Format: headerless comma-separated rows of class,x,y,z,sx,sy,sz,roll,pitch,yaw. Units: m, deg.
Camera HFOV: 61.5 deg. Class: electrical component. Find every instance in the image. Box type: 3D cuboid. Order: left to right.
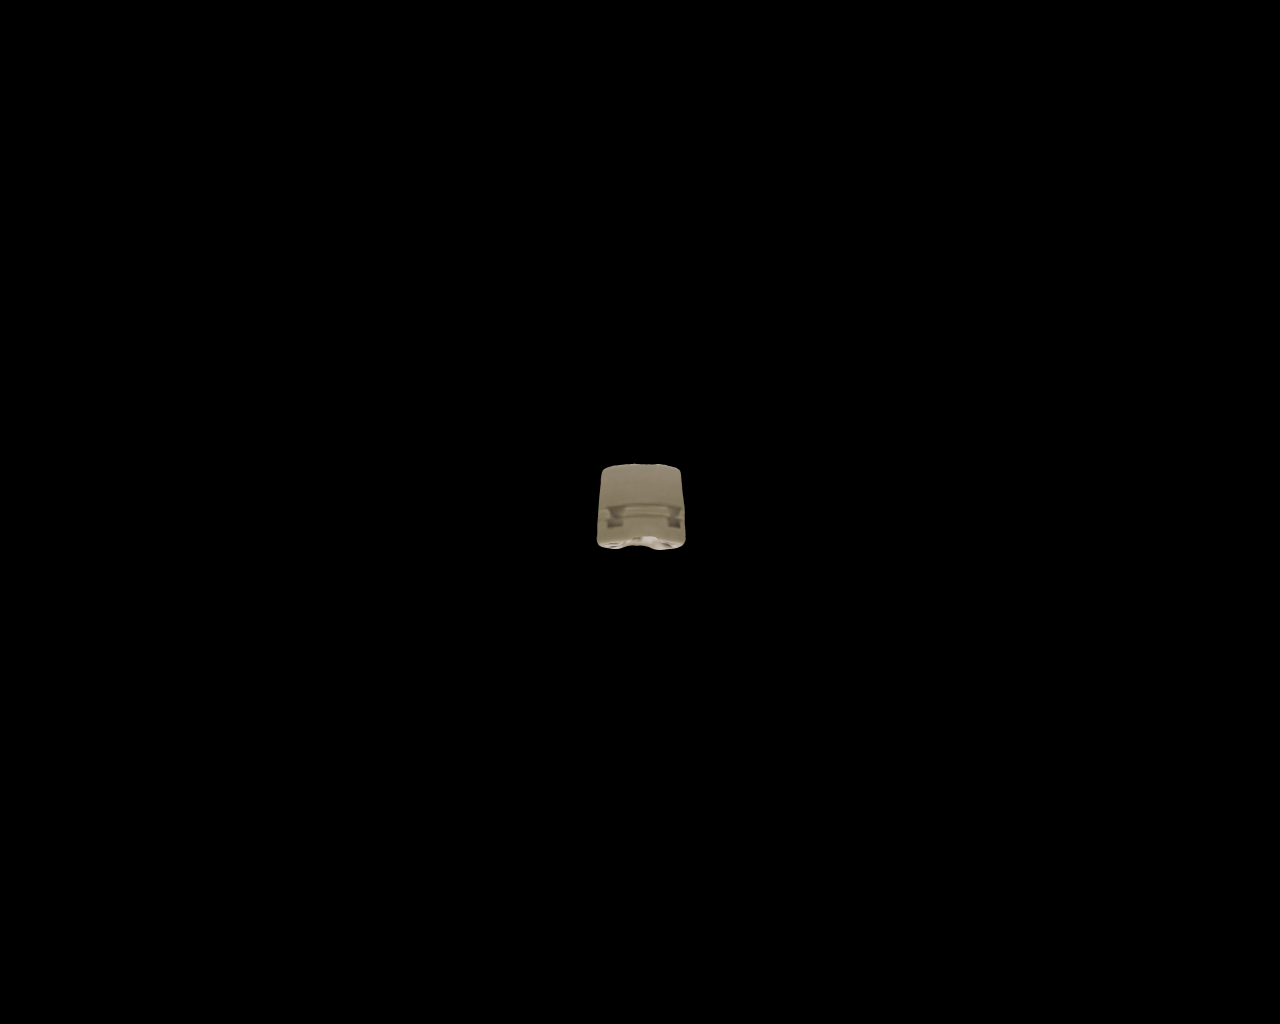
electrical component,0.001,-0.003,0.650,0.055,0.047,0.055,0,-9,0
